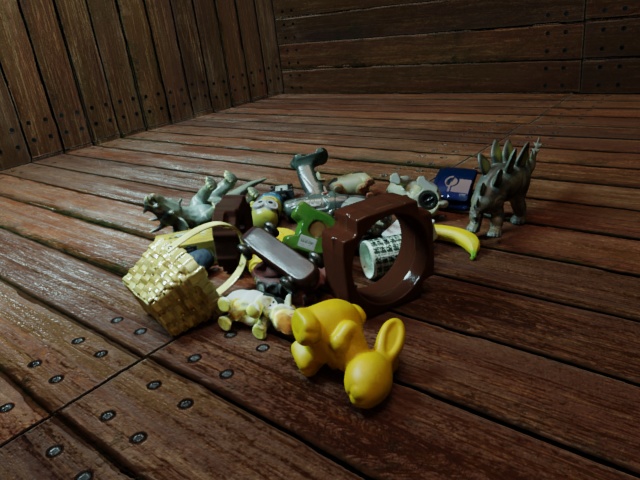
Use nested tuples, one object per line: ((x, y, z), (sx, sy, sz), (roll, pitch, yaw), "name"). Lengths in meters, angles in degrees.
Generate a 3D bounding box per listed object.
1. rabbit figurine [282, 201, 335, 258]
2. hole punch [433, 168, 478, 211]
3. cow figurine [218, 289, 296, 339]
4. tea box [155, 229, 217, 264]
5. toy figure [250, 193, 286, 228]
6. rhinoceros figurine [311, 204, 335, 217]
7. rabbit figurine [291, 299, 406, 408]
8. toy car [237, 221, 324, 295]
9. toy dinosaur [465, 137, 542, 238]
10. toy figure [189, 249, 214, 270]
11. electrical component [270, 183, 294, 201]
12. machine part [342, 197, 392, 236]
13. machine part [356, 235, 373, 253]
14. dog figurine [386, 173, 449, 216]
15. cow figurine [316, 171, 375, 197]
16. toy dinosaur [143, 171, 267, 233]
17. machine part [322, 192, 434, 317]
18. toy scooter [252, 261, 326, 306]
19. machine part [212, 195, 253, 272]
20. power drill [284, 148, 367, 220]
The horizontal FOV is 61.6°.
((-0.002, -0.004, 1.184), (0.159, 0.121, 0.170), (9, -12, -5), "rabbit figurine")
((0.361, -0.137, 1.446), (0.142, 0.092, 0.116), (11, 32, 29), "hole punch")
((-0.098, 0.130, 0.983), (0.168, 0.068, 0.098), (7, 21, 27), "cow figurine")
((-0.308, 0.021, 1.291), (0.170, 0.068, 0.098), (-9, 23, -6), "tea box")
((-0.138, -0.081, 1.468), (0.082, 0.089, 0.180), (-19, 13, 8), "toy figure")
((0.009, -0.041, 1.338), (0.112, 0.073, 0.191), (-21, 27, -26), "rhinoceros figurine")
((0.052, 0.177, 0.805), (0.162, 0.121, 0.173), (-8, 35, -27), "rabbit figurine")
((-0.078, 0.033, 1.033), (0.202, 0.053, 0.089), (31, 68, 37), "toy car")
((0.445, -0.136, 1.273), (0.105, 0.198, 0.471), (14, 27, 31), "toy dinosaur")
((-0.304, 0.071, 1.186), (0.064, 0.057, 0.154), (-6, 21, 48), "toy figure")
((-0.112, -0.131, 1.616), (0.075, 0.047, 0.119), (-9, 23, -4), "electrical component")
((0.108, -0.060, 1.304), (0.079, 0.079, 0.243), (-13, 11, -15), "machine part")
((0.112, 0.017, 1.221), (0.084, 0.039, 0.139), (-14, 21, -36), "machine part")
((0.256, -0.119, 1.431), (0.172, 0.121, 0.190), (27, 15, 10), "dog figurine")
((0.053, -0.157, 1.584), (0.195, 0.085, 0.127), (-12, 29, -7), "cow figurine")
((-0.292, -0.082, 1.459), (0.192, 0.131, 0.405), (-38, -9, 27), "toy dinosaur")
((0.108, 0.024, 0.992), (0.201, 0.201, 0.087), (-19, 24, -25), "machine part")
((-0.051, 0.085, 1.065), (0.184, 0.075, 0.135), (0, 25, 5), "toy scooter")
((-0.193, -0.017, 1.224), (0.056, 0.179, 0.179), (-1, 24, 7), "machine part")
((0.008, -0.148, 1.486), (0.232, 0.207, 0.086), (-15, -21, 4), "power drill")
